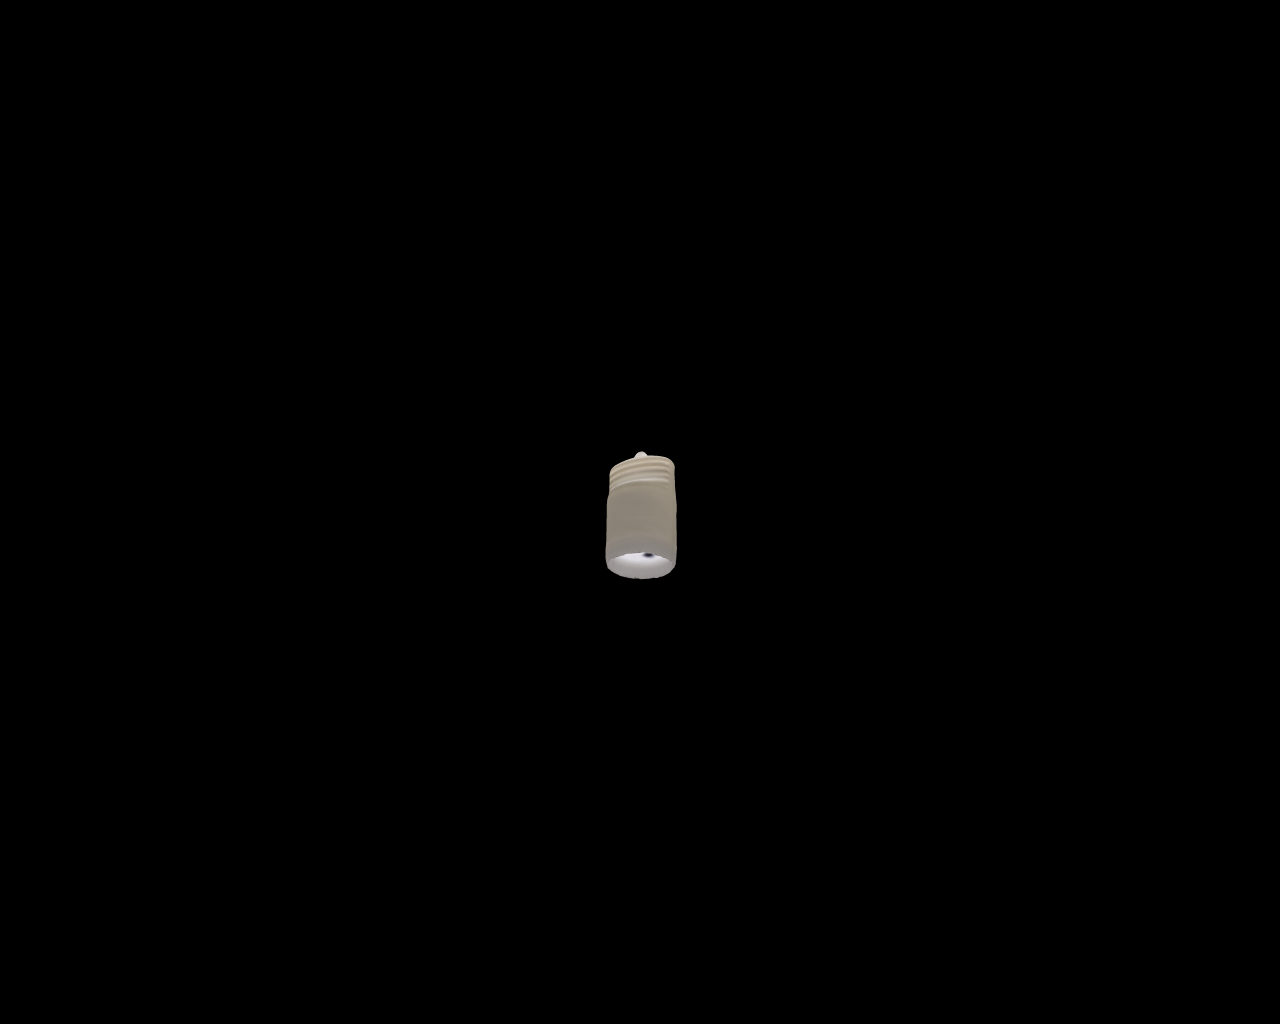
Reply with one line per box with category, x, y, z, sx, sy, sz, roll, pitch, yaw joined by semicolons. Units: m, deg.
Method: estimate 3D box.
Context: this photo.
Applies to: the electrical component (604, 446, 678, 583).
electrical component;0.001;-0.003;0.650;0.043;0.081;0.043;0;-27;0
